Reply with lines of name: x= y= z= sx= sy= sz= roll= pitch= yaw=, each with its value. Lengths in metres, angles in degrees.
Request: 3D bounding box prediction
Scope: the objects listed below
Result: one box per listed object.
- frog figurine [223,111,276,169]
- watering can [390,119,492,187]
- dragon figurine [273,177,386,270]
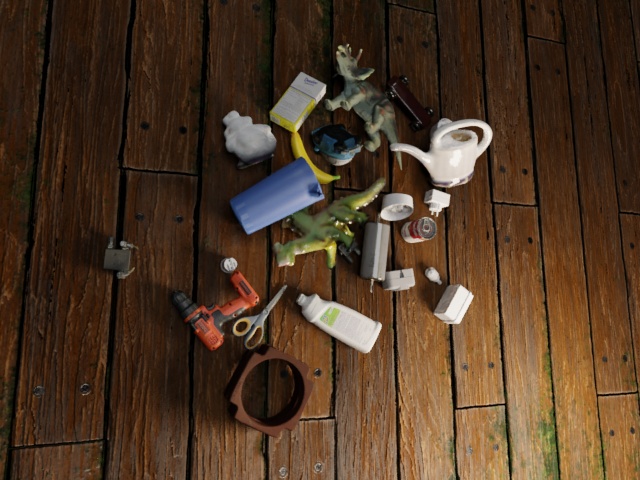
frog figurine: x=-0.201 y=-0.290 z=1.437 sx=0.137 sy=0.123 sz=0.158 roll=-22 pitch=102 yaw=-4
watering can: x=0.380 y=-0.265 z=1.625 sx=0.348 sy=0.219 sz=0.106 roll=-16 pitch=42 yaw=-9
dragon figurine: x=0.005 y=-0.075 z=1.481 sx=0.243 sy=0.120 sz=0.417 roll=31 pitch=65 yaw=1
